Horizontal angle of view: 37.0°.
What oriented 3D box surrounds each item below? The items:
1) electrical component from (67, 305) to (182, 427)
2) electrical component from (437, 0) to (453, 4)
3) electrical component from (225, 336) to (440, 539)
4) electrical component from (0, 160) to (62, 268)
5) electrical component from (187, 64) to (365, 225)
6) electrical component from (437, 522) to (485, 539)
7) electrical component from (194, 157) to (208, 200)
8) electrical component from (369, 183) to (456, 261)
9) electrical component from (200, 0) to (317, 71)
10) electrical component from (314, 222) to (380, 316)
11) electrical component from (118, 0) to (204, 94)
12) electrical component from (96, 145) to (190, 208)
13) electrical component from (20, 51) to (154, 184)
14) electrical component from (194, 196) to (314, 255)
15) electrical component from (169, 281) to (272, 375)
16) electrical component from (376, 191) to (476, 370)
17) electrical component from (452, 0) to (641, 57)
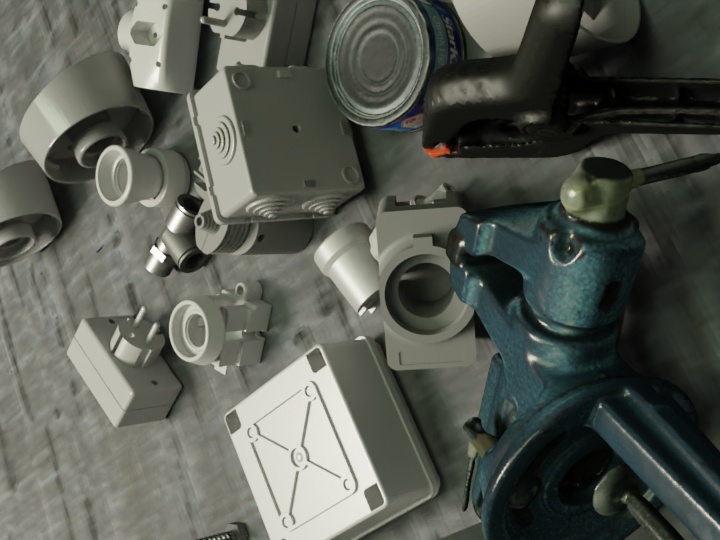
[{"bbox_3d":[-0.173,0.062,0.818,0.083,0.047,0.075,48,121,30],"label":"electrical component"},{"bbox_3d":[0.059,-0.178,0.609,0.040,0.040,0.046,1,86,42],"label":"electrical component"},{"bbox_3d":[-0.020,0.114,0.676,0.109,0.056,0.108,-38,67,36],"label":"electrical component"},{"bbox_3d":[-0.301,-0.045,0.898,0.099,0.099,0.064,-39,72,35],"label":"electrical component"},{"bbox_3d":[-0.051,-0.079,0.671,0.048,0.100,0.099,-28,72,52],"label":"electrical component"},{"bbox_3d":[0.083,0.179,0.553,0.109,0.109,0.056,14,103,41],"label":"electrical component"},{"bbox_3d":[-0.085,-0.064,0.736,0.040,0.046,0.040,2,93,42],"label":"electrical component"},{"bbox_3d":[0.034,-0.027,0.639,0.061,0.035,0.035,-47,62,30],"label":"electrical component"},{"bbox_3d":[-0.073,-0.167,0.702,0.047,0.076,0.083,22,106,39],"label":"electrical component"},{"bbox_3d":[0.000,0.000,0.667,0.040,0.040,0.046,-49,66,32],"label":"electrical component"},{"bbox_3d":[-0.152,-0.173,0.793,0.079,0.043,0.077,17,103,40],"label":"electrical component"},{"bbox_3d":[-0.160,-0.069,0.797,0.045,0.055,0.045,2,93,42],"label":"electrical component"},{"bbox_3d":[-0.207,-0.114,0.812,0.099,0.099,0.064,-45,69,33],"label":"electrical component"},{"bbox_3d":[-0.074,-0.031,0.704,0.043,0.081,0.043,2,93,42],"label":"electrical component"},{"bbox_3d":[-0.098,0.040,0.744,0.048,0.055,0.066,24,107,39],"label":"electrical component"},{"bbox_3d":[0.037,0.006,0.600,0.050,0.055,0.089,-4,104,4],"label":"electrical component"},{"bbox_3d":[0.092,-0.151,0.542,0.064,0.099,0.099,-15,81,47],"label":"electrical component"}]
